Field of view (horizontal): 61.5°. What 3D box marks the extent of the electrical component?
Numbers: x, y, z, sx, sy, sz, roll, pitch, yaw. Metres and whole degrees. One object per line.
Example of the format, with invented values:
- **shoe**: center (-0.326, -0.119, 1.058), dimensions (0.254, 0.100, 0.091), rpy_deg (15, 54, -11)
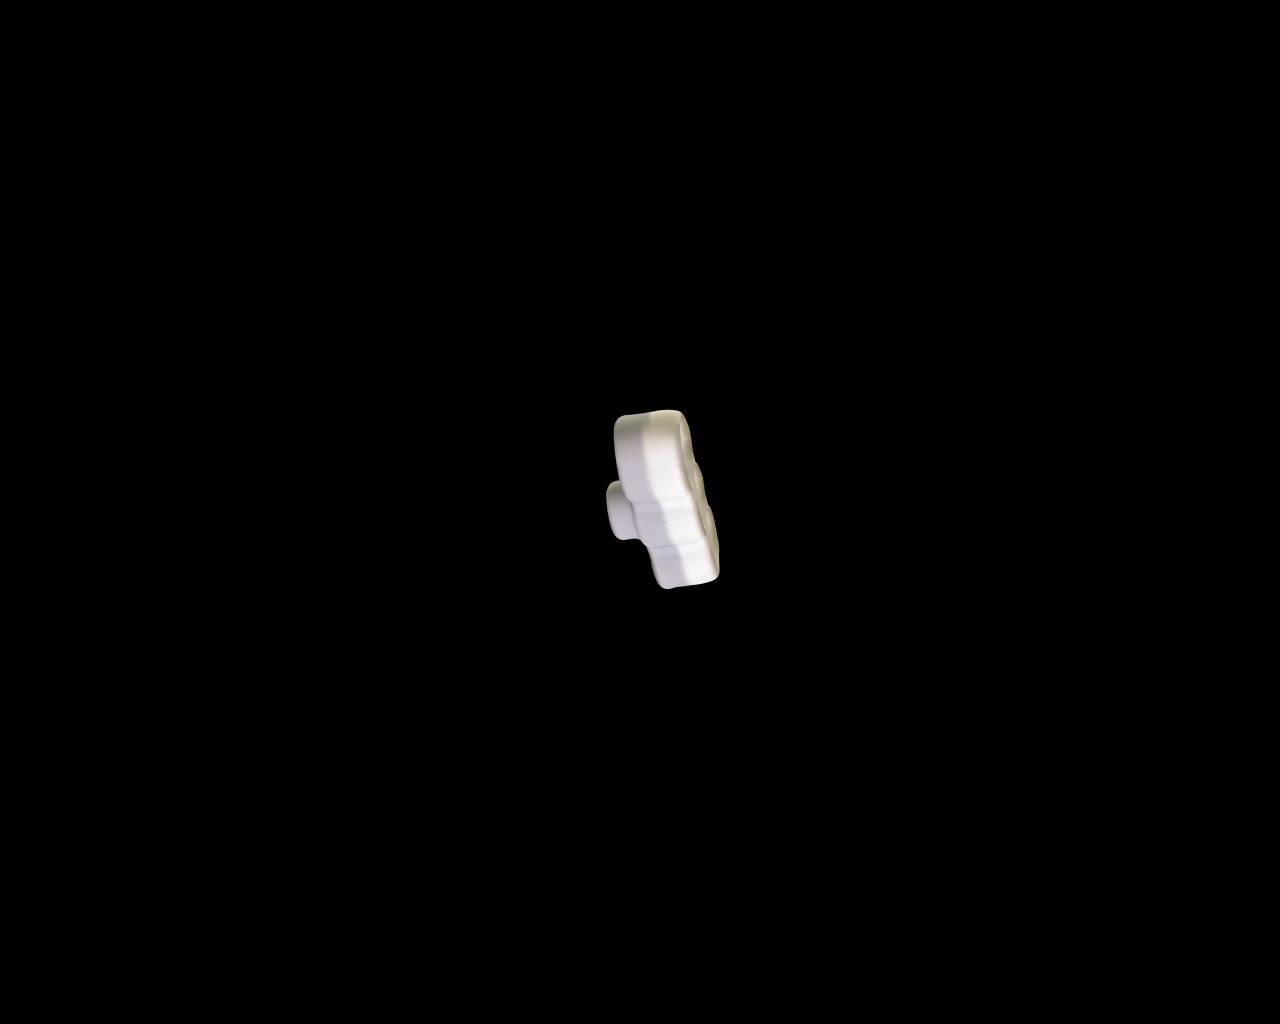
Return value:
- **electrical component**: center (0.001, -0.003, 0.650), dimensions (0.074, 0.052, 0.138), rpy_deg (-8, -39, 10)
